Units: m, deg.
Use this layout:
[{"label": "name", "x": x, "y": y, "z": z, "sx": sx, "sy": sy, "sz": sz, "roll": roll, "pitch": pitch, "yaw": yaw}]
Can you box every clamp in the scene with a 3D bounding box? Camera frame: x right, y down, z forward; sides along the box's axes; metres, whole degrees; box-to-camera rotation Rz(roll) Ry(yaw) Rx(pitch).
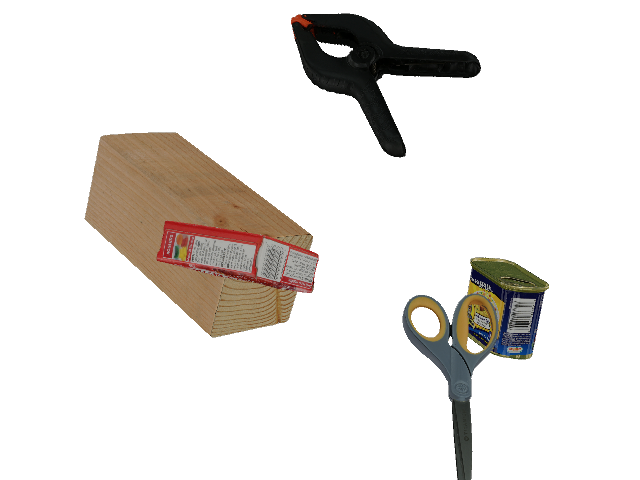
[{"label": "clamp", "x": 0.051, "y": -0.156, "z": 0.934, "sx": 0.120, "sy": 0.172, "sz": 0.039, "roll": -37, "pitch": -25, "yaw": -21}]

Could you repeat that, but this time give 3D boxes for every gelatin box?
[{"label": "gelatin box", "x": -0.052, "y": 0.012, "z": 0.696, "sx": 0.073, "sy": 0.030, "sz": 0.089, "roll": 9, "pitch": -5, "yaw": 24}]

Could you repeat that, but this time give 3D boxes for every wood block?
[{"label": "wood block", "x": -0.113, "y": -0.012, "z": 0.947, "sx": 0.090, "sy": 0.091, "sz": 0.206, "roll": -8, "pitch": 34, "yaw": -43}]

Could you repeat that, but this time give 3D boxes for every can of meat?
[{"label": "can of meat", "x": 0.199, "y": 0.074, "z": 1.168, "sx": 0.057, "sy": 0.084, "sz": 0.102, "roll": 2, "pitch": 16, "yaw": -21}]

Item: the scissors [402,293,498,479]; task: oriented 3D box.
[{"label": "scissors", "x": 0.103, "y": 0.119, "z": 0.923, "sx": 0.096, "sy": 0.201, "sz": 0.016, "roll": 18, "pitch": -41, "yaw": 6}]
